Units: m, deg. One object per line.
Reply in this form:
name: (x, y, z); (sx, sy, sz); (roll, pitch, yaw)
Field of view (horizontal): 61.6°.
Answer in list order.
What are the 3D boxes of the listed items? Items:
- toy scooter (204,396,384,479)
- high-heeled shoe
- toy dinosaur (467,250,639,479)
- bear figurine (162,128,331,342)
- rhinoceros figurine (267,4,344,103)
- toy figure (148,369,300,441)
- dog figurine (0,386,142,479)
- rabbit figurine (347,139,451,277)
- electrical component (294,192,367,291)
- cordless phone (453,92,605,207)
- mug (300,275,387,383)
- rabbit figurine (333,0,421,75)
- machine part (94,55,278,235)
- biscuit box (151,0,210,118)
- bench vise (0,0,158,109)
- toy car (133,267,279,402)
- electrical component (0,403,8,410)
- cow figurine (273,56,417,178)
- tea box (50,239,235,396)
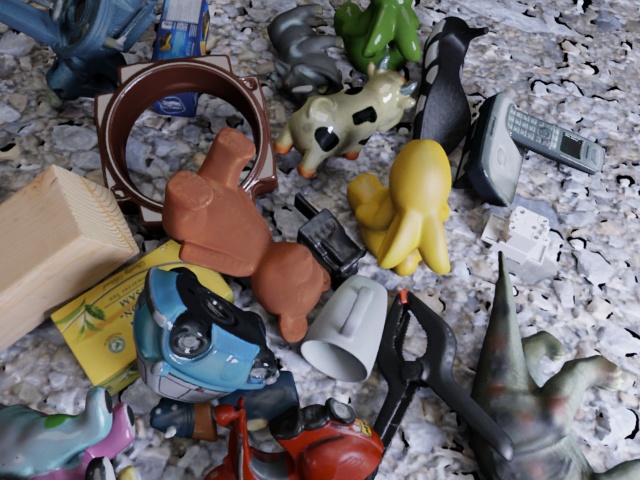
toy scooter: (-0.034, 0.196, 0.512); (0.184, 0.135, 0.075); (-16, 26, -1)
high-heeled shoe: (0.160, -0.213, 0.783); (0.086, 0.145, 0.248); (27, 90, -25)
toy dinosaur: (0.227, 0.215, 0.546); (0.192, 0.131, 0.405); (-23, 62, -15)
bear figurine: (-0.064, 0.003, 0.556); (0.196, 0.132, 0.120); (38, 50, -1)
rhinoceros figurine: (-0.023, -0.256, 0.774); (0.112, 0.073, 0.190); (-13, 65, -12)
toy figure: (-0.099, 0.177, 0.566); (0.154, 0.064, 0.057); (-12, 104, -5)
dog figurine: (-0.268, 0.212, 0.450); (0.219, 0.108, 0.191); (-13, 69, -6)
rabbit figurine: (0.098, -0.038, 0.623); (0.122, 0.173, 0.162); (8, 60, -5)
electrical component: (-0.001, -0.002, 0.651); (0.048, 0.074, 0.119); (-40, 78, -21)
cordless phone: (0.285, -0.101, 0.719); (0.184, 0.088, 0.146); (20, 64, 1)
mug: (0.035, 0.086, 0.598); (0.081, 0.109, 0.107); (20, 52, 10)
rabbit figurine: (0.085, -0.315, 0.756); (0.121, 0.170, 0.159); (0, 64, -4)
machine part: (-0.160, -0.115, 0.657); (0.201, 0.087, 0.201); (-9, 83, -9)
biscuit box: (-0.200, -0.273, 0.774); (0.059, 0.062, 0.202); (3, 64, -4)
bench vise: (-0.327, -0.262, 0.659); (0.224, 0.240, 0.129); (-25, 70, 30)
toy car: (-0.123, 0.105, 0.528); (0.103, 0.161, 0.109); (-46, 34, 9)
electrical component: (-0.330, 0.231, 0.523); (0.115, 0.058, 0.134); (18, 65, 3)
cow figurine: (0.043, -0.165, 0.700); (0.195, 0.127, 0.085); (-25, 70, -41)
tea box: (-0.191, 0.080, 0.600); (0.170, 0.068, 0.098); (-36, 71, -20)
